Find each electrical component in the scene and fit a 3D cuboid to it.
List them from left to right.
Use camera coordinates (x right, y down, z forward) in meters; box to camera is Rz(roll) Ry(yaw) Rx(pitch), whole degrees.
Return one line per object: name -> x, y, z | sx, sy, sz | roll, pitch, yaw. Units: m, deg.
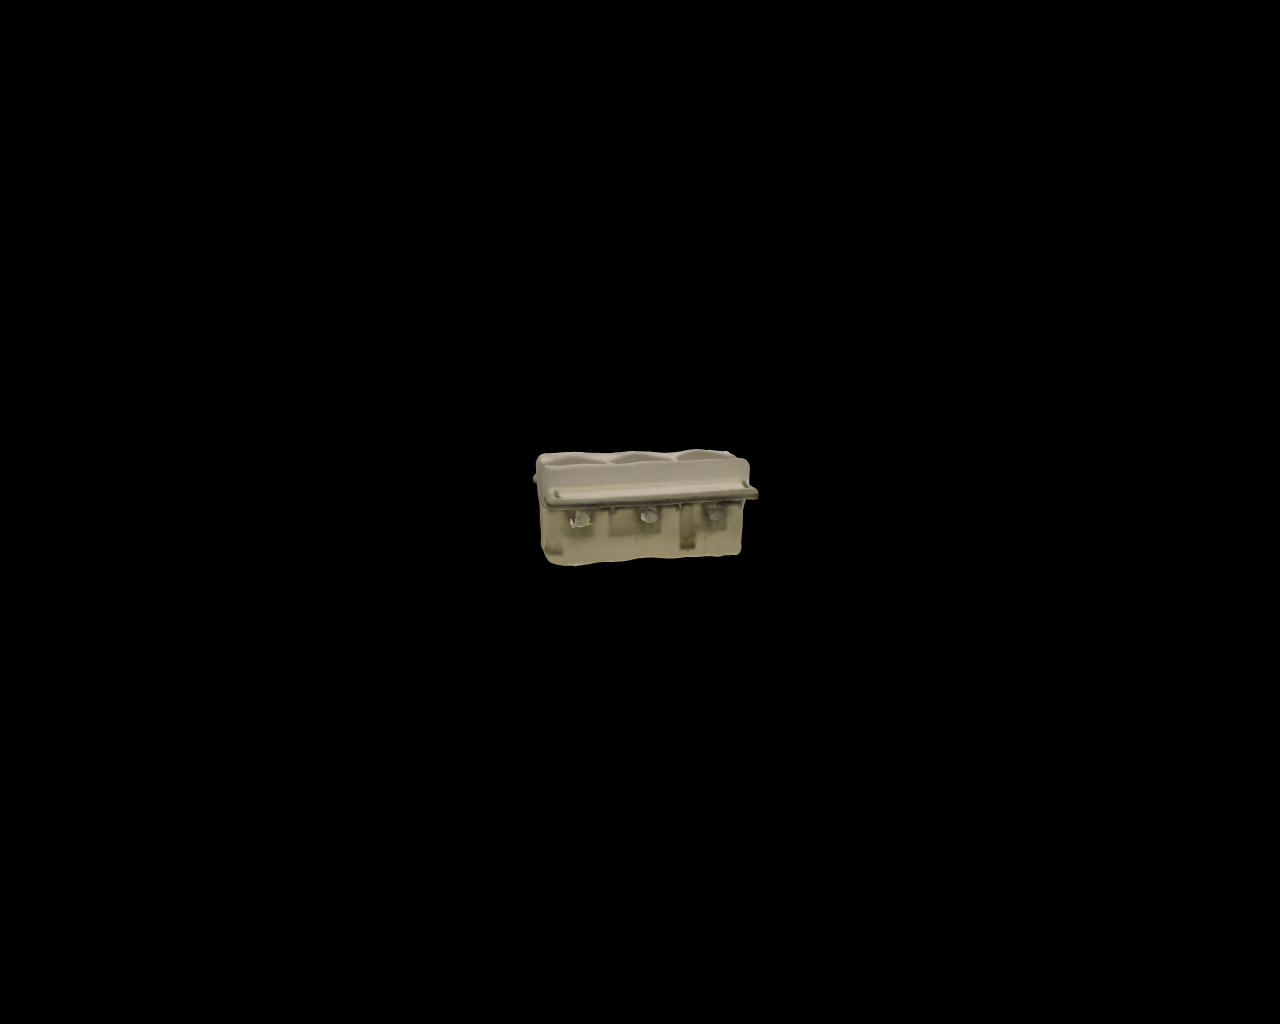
electrical component -> 0.001, -0.003, 0.650 | 0.121, 0.063, 0.079 | -2, 12, -12
